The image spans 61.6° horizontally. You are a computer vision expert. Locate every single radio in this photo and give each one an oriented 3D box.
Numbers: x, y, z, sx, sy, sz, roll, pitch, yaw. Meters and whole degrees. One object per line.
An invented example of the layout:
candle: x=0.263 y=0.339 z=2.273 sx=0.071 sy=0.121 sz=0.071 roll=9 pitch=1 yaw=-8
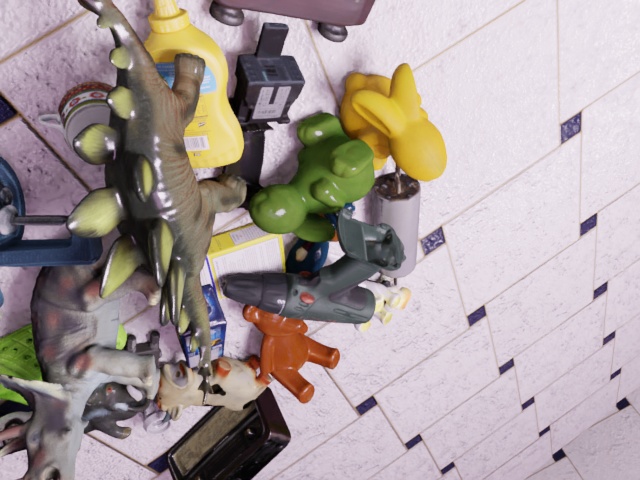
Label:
radio: x=-0.168 y=0.379 z=0.984 sx=0.229 sy=0.131 sz=0.073 roll=-45 pitch=138 yaw=8

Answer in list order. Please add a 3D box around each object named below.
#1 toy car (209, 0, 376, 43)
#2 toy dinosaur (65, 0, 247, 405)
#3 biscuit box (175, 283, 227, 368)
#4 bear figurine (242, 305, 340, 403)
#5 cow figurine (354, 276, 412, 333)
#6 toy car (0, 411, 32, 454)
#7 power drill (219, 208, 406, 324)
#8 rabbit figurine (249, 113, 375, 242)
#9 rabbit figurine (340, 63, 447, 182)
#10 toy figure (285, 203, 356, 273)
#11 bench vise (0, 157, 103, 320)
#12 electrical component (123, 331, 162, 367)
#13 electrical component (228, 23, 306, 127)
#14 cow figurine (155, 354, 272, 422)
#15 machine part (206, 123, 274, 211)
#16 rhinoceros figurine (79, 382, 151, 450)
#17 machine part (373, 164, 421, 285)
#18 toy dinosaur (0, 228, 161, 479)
toy car: x=-0.029 y=-0.277 z=0.598 sx=0.202 sy=0.053 sz=0.089 roll=-6 pitch=143 yaw=-30
toy dinosaur: x=-0.160 y=-0.023 z=0.556 sx=0.105 sy=0.199 sz=0.470 roll=0 pitch=129 yaw=16
biscuit box: x=-0.173 y=0.127 z=0.767 sx=0.059 sy=0.063 sz=0.202 roll=-18 pitch=160 yaw=-19
bear figurine: x=-0.047 y=0.157 z=0.891 sx=0.120 sy=0.132 sz=0.195 roll=-45 pitch=148 yaw=-36
cow figurine: x=0.094 y=0.103 z=0.968 sx=0.167 sy=0.098 sz=0.068 roll=-6 pitch=125 yaw=-54
toy car: x=-0.438 y=0.272 z=0.736 sx=0.202 sy=0.056 sz=0.073 roll=-19 pitch=154 yaw=13
power drill: x=0.002 y=0.049 z=0.745 sx=0.232 sy=0.086 sz=0.207 roll=18 pitch=132 yaw=-25
rabbit figurine: x=-0.022 y=-0.068 z=0.734 sx=0.170 sy=0.121 sz=0.159 roll=-34 pitch=154 yaw=-13
rabbit figurine: x=0.106 y=-0.150 z=0.702 sx=0.122 sy=0.173 sz=0.162 roll=-30 pitch=140 yaw=-3
toy figure: x=-0.001 y=-0.002 z=0.835 sx=0.058 sy=0.064 sz=0.154 roll=32 pitch=102 yaw=-5
bench vise: x=-0.328 y=0.005 z=0.556 sx=0.241 sy=0.129 sz=0.223 roll=-2 pitch=104 yaw=3
electrical component: x=-0.278 y=0.181 z=0.832 sx=0.063 sy=0.021 sz=0.094 roll=-4 pitch=126 yaw=-31
electrical component: x=-0.058 y=-0.189 z=0.628 sx=0.075 sy=0.048 sz=0.119 roll=-8 pitch=153 yaw=-29
cow figurine: x=-0.190 y=0.243 z=0.899 sx=0.194 sy=0.086 sz=0.127 roll=26 pitch=102 yaw=-44
machine part: x=-0.106 y=-0.097 z=0.706 sx=0.084 sy=0.039 sz=0.138 roll=3 pitch=124 yaw=-29
rhinoceros figurine: x=-0.328 y=0.242 z=0.802 sx=0.190 sy=0.073 sz=0.112 roll=-22 pitch=124 yaw=4
machine part: x=0.125 y=-0.022 z=0.886 sx=0.079 sy=0.079 sz=0.242 roll=-21 pitch=132 yaw=-17
toy dinosaur: x=-0.288 y=0.087 z=0.659 sx=0.192 sy=0.131 sz=0.404 roll=5 pitch=84 yaw=-12
